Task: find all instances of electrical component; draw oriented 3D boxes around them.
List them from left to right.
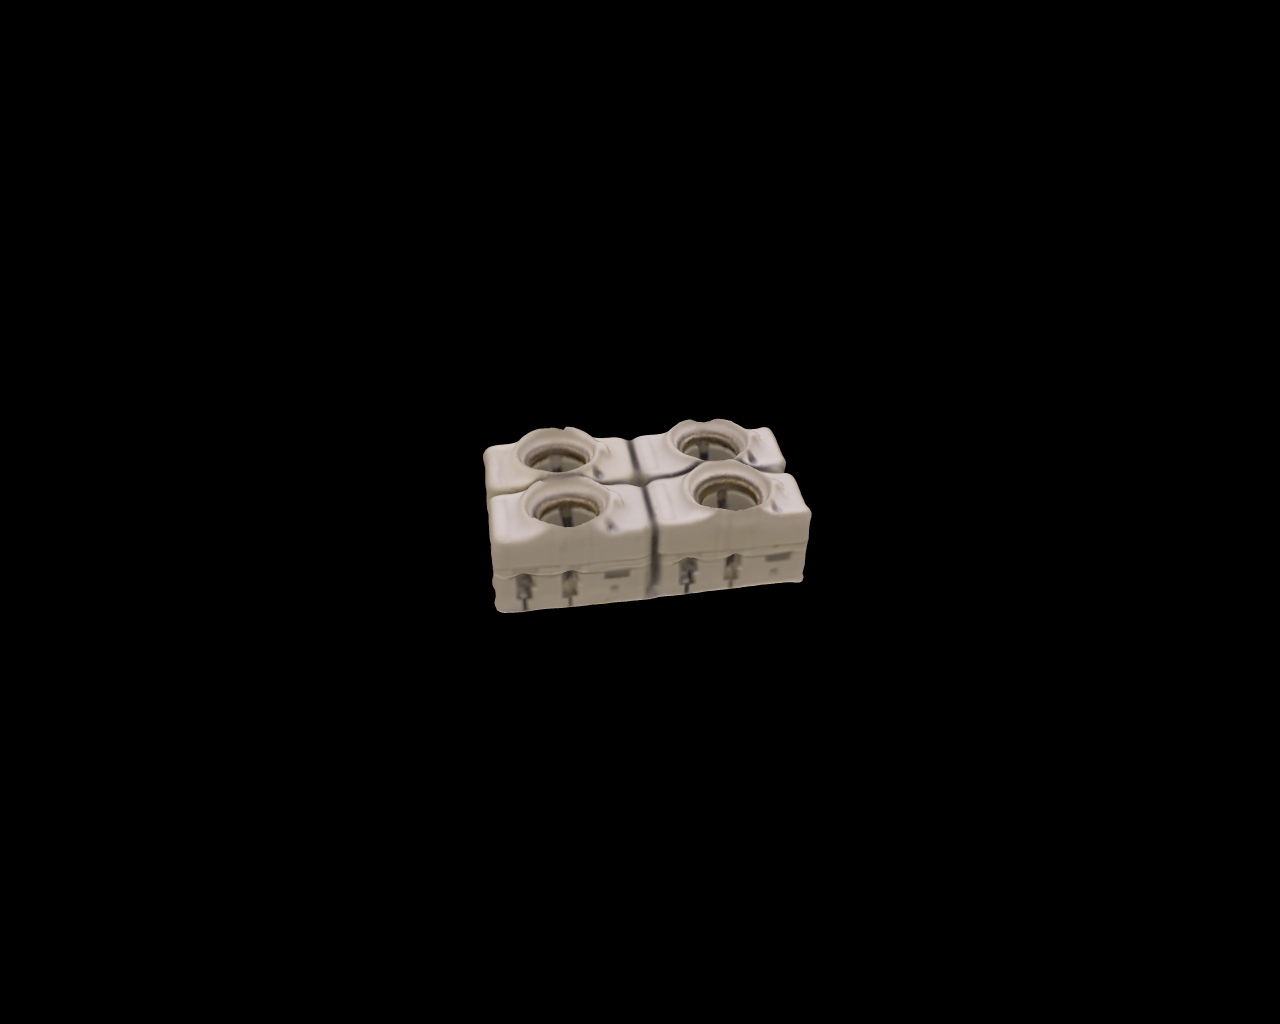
[{"bbox_3d":[0.001,-0.003,0.650,0.186,0.060,0.105,-5,36,-7],"label":"electrical component"}]
